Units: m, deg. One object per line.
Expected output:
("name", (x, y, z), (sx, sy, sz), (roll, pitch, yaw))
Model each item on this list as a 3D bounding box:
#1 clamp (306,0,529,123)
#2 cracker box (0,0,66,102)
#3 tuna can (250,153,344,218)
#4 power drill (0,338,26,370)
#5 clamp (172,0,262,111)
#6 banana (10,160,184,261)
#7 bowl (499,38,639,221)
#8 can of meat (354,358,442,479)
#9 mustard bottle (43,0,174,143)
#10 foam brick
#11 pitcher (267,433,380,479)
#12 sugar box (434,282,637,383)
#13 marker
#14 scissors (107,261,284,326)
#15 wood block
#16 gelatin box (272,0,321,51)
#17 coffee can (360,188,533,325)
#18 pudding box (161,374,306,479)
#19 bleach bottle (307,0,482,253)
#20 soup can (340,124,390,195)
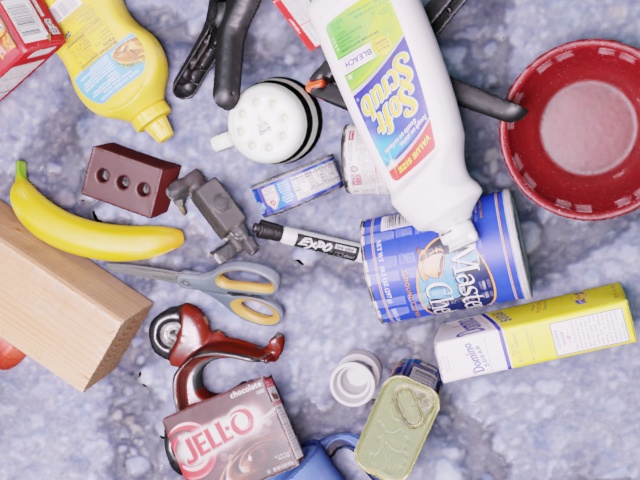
("clamp", (0.087, -0.157, 0.980), (0.210, 0.036, 0.164), (-20, 72, 23))
("cracker box", (-0.367, -0.203, 1.043), (0.214, 0.072, 0.164), (-31, 91, 33))
("tuna can", (-0.021, -0.051, 1.015), (0.086, 0.086, 0.034), (-21, 95, 14))
("power drill", (-0.362, 0.113, 1.058), (0.184, 0.187, 0.057), (44, 103, 4))
("clamp", (-0.094, -0.204, 1.017), (0.120, 0.039, 0.171), (8, 81, 52))
("banana", (-0.238, -0.017, 1.081), (0.198, 0.037, 0.069), (24, 79, 5))
("bowl", (0.245, -0.100, 0.968), (0.162, 0.055, 0.162), (2, 99, 11))
("can of meat", (0.079, 0.170, 1.029), (0.057, 0.084, 0.102), (23, 102, 7))
("mustard bottle", (-0.205, -0.178, 1.047), (0.096, 0.058, 0.191), (-34, 91, 16))
("foam brick", (-0.188, -0.060, 1.065), (0.078, 0.051, 0.053), (18, 102, 8))
("pitcher", (0.025, 0.320, 1.050), (0.149, 0.144, 0.243), (-37, 94, 26))
("sugar box", (0.197, 0.084, 0.988), (0.176, 0.093, 0.048), (-12, 95, 13))
("marker", (-0.007, 0.001, 1.030), (0.121, 0.020, 0.020), (14, 102, -15))
("scissors", (-0.118, 0.053, 1.081), (0.202, 0.016, 0.096), (-3, 134, 33))
("wood block", (-0.288, 0.052, 1.084), (0.206, 0.090, 0.091), (34, 105, 5))
("gelatin box", (0.008, -0.227, 0.990), (0.089, 0.073, 0.030), (-28, 49, 14))
("coffee can", (0.117, 0.016, 0.988), (0.140, 0.102, 0.103), (-12, 96, 13))
("pudding box", (-0.082, 0.189, 1.009), (0.113, 0.039, 0.090), (-24, 84, 9))
("bleach bottle", (0.081, -0.112, 0.929), (0.103, 0.068, 0.251), (-27, 82, 24))
("soup can", (0.075, -0.078, 1.000), (0.102, 0.068, 0.068), (-1, 98, 12))
